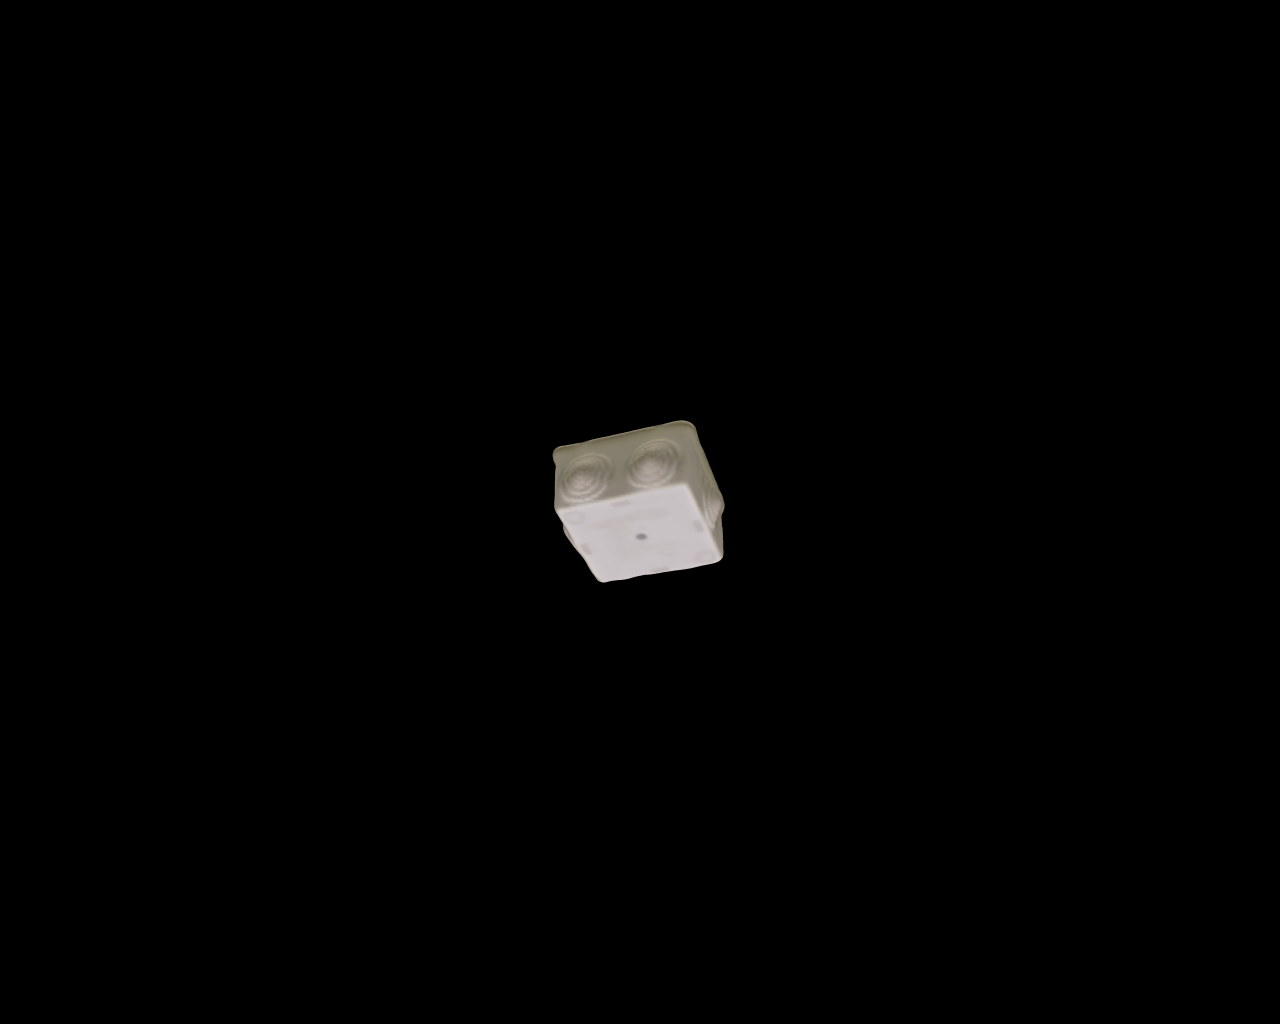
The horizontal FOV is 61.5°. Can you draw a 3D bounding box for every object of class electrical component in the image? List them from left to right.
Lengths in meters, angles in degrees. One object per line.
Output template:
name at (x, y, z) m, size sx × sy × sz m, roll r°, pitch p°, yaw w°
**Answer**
electrical component at (0.001, -0.003, 0.650) m, size 0.100 × 0.048 × 0.099 m, roll -11°, pitch -39°, yaw 13°
